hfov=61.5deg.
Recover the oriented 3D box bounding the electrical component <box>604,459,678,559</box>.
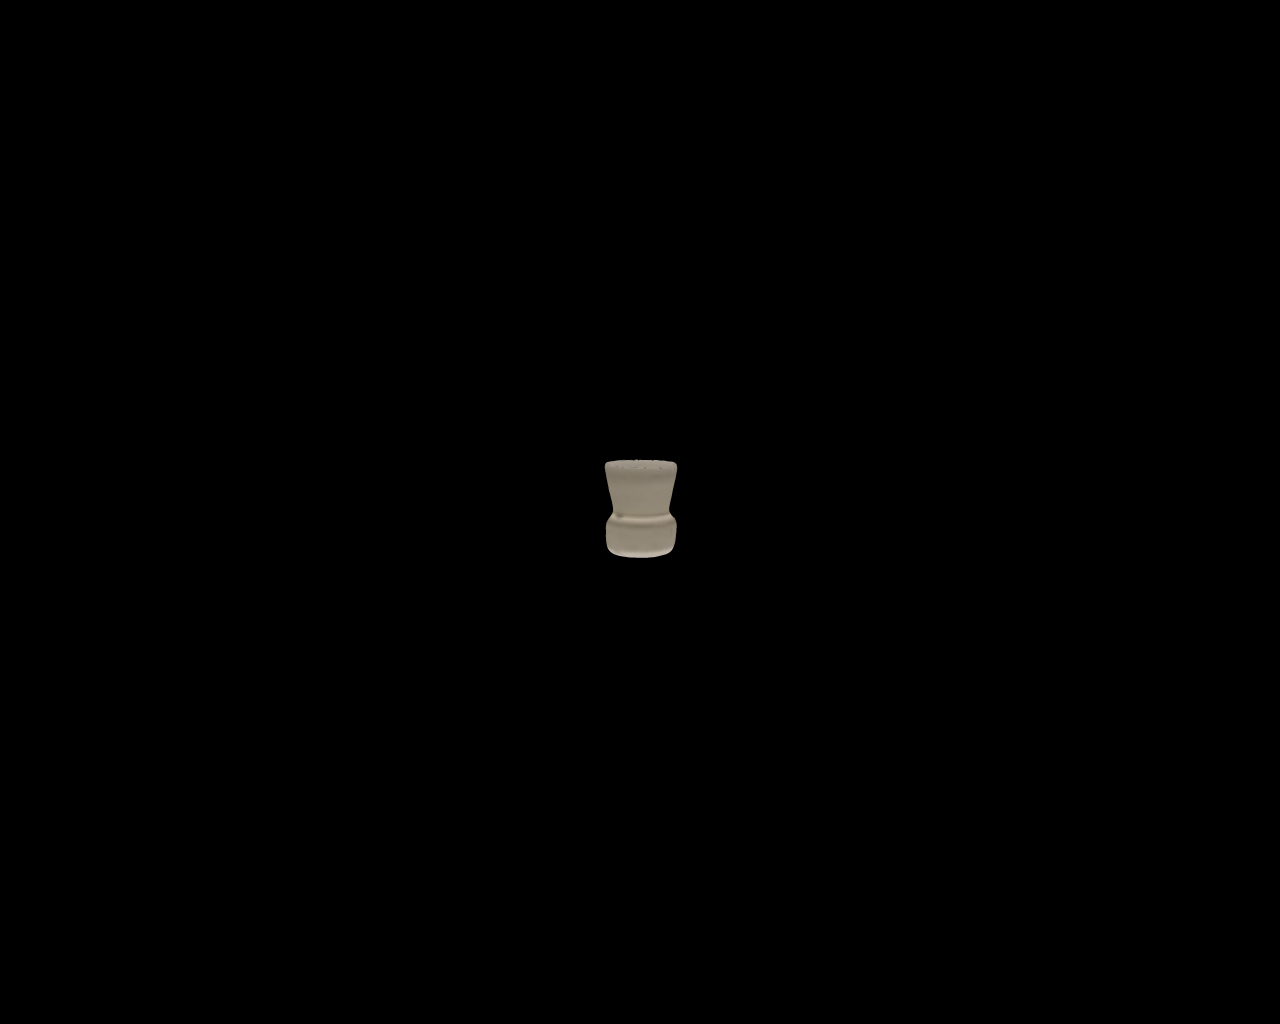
[{"bbox_3d":[0.001,-0.003,0.650,0.045,0.055,0.045,0,9,0],"label":"electrical component"}]
